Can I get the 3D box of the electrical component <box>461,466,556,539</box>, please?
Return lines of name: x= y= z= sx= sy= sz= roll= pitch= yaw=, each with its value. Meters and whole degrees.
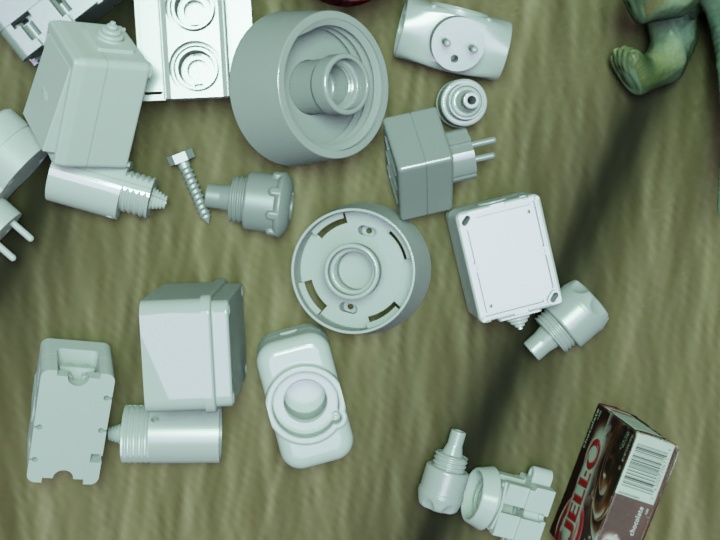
electrical component: x=0.110 y=0.176 z=0.812 sx=0.055 sy=0.048 sz=0.066 roll=17 pitch=95 yaw=-13

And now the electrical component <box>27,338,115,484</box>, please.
electrical component: x=-0.207 y=0.098 z=0.767 sx=0.050 sy=0.055 sz=0.089 roll=7 pitch=112 yaw=-19

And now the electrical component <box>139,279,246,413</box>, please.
electrical component: x=-0.113 y=0.051 z=0.748 sx=0.057 sy=0.113 sz=0.078 roll=-2 pitch=96 yaw=-1

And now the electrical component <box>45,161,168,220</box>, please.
electrical component: x=-0.178 y=-0.059 z=0.766 sx=0.081 sy=0.043 sz=0.043 roll=16 pitch=95 yaw=-6

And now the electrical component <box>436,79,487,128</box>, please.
electrical component: x=0.074 y=-0.120 z=0.769 sx=0.035 sy=0.061 sz=0.035 roll=0 pitch=96 yaw=-4

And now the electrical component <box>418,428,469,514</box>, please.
electrical component: x=0.066 y=0.150 z=0.811 sx=0.035 sy=0.035 sz=0.061 roll=16 pitch=93 yaw=-6

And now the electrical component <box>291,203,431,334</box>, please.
electrical component: x=0.000 y=0.000 z=0.788 sx=0.099 sy=0.064 sz=0.099 roll=0 pitch=93 yaw=9

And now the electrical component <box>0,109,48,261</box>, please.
electrical component: x=-0.265 y=-0.038 z=0.757 sx=0.074 sy=0.052 sz=0.138 roll=42 pitch=92 yaw=-7

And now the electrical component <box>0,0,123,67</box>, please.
electrical component: x=-0.212 y=-0.192 z=0.746 sx=0.089 sy=0.050 sz=0.055 roll=-38 pitch=97 yaw=1

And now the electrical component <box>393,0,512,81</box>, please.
electrical component: x=0.067 y=-0.161 z=0.756 sx=0.077 sy=0.079 sz=0.044 roll=12 pitch=106 yaw=-5

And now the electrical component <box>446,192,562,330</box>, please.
electrical component: x=0.105 y=-0.004 z=0.784 sx=0.062 sy=0.061 sz=0.096 roll=-14 pitch=97 yaw=-3

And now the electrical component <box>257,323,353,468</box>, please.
electrical component: x=-0.040 y=0.092 z=0.784 sx=0.054 sy=0.059 sz=0.095 roll=-15 pitch=97 yaw=-3

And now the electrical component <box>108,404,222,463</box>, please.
electrical component: x=-0.143 y=0.120 z=0.788 sx=0.081 sy=0.043 sz=0.043 roll=0 pitch=96 yaw=-4

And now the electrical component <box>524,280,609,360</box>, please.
electrical component: x=0.151 y=0.041 z=0.801 sx=0.062 sy=0.043 sz=0.043 roll=-41 pitch=97 yaw=2

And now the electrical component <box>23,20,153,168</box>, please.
electrical component: x=-0.184 y=-0.124 z=0.724 sx=0.061 sy=0.061 sz=0.096 roll=-2 pitch=128 yaw=-34

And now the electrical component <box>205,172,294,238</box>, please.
electrical component: x=-0.080 y=-0.050 z=0.775 sx=0.062 sy=0.048 sz=0.048 roll=7 pitch=96 yaw=2

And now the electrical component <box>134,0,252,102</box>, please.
electrical component: x=-0.115 y=-0.179 z=0.748 sx=0.079 sy=0.063 sz=0.121 roll=-3 pitch=96 yaw=-4

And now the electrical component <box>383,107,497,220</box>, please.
electrical component: x=0.060 y=-0.079 z=0.764 sx=0.077 sy=0.065 sz=0.047 roll=-13 pitch=61 yaw=-3

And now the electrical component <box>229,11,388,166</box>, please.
electrical component: x=-0.028 y=-0.125 z=0.735 sx=0.108 sy=0.060 sz=0.108 roll=-5 pitch=97 yaw=-42
